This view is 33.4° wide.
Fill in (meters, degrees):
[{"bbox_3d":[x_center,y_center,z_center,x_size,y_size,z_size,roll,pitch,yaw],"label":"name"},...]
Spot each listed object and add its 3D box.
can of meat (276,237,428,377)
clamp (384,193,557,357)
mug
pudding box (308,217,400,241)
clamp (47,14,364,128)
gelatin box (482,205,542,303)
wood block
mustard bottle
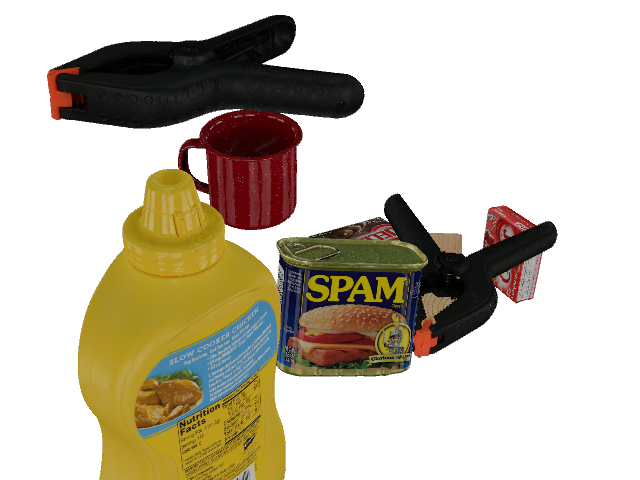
[{"bbox_3d":[0.018,0.046,0.740,0.102,0.084,0.057,2,16,-13],"label":"can of meat"},{"bbox_3d":[0.106,0.025,0.949,0.165,0.036,0.209,15,38,21],"label":"clamp"},{"bbox_3d":[-0.075,-0.064,0.983,0.117,0.081,0.093,5,35,7],"label":"mug"},{"bbox_3d":[0.055,0.012,1.341,0.113,0.039,0.090,-18,28,-26],"label":"pudding box"},{"bbox_3d":[-0.070,-0.099,0.619,0.171,0.039,0.120,-3,26,-14],"label":"clamp"},{"bbox_3d":[0.217,0.015,1.216,0.030,0.089,0.073,-11,32,-26],"label":"gelatin box"},{"bbox_3d":[0.164,0.066,1.632,0.091,0.090,0.206,3,23,10],"label":"wood block"},{"bbox_3d":[-0.059,0.056,0.466,0.096,0.192,0.058,-29,44,-36],"label":"mustard bottle"}]
